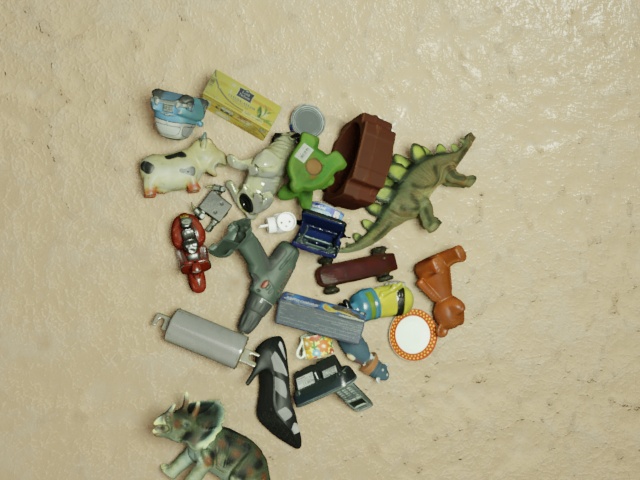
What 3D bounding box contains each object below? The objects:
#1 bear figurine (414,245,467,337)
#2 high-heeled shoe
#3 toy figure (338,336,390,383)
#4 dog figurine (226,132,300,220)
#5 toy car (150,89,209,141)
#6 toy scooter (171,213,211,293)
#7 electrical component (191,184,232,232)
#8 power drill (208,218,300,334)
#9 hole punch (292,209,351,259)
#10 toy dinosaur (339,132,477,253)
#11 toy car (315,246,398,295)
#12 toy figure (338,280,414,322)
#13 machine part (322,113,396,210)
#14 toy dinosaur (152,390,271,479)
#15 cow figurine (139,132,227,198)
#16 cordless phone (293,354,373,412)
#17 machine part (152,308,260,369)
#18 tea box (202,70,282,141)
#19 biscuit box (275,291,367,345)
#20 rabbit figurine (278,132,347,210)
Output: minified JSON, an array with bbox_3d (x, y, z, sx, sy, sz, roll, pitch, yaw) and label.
[{"bbox_3d":[0.311,0.129,1.315,0.120,0.132,0.196,-20,84,-32],"label":"bear figurine"},{"bbox_3d":[-0.084,0.346,1.235,0.145,0.086,0.248,-49,118,-43],"label":"high-heeled shoe"},{"bbox_3d":[0.107,0.278,1.283,0.064,0.058,0.154,-43,101,-9],"label":"toy figure"},{"bbox_3d":[-0.110,-0.152,1.256,0.121,0.172,0.190,36,45,26],"label":"dog figurine"},{"bbox_3d":[-0.309,-0.267,1.164,0.109,0.162,0.102,11,103,-2],"label":"toy car"},{"bbox_3d":[-0.278,0.025,1.164,0.075,0.135,0.183,-12,87,-14],"label":"toy scooter"},{"bbox_3d":[-0.247,-0.079,1.228,0.078,0.045,0.102,43,76,-6],"label":"electrical component"},{"bbox_3d":[-0.152,0.070,1.188,0.232,0.086,0.207,-53,124,-20],"label":"power drill"},{"bbox_3d":[-0.003,-0.004,1.238,0.142,0.115,0.092,15,77,4],"label":"hole punch"},{"bbox_3d":[0.223,-0.108,1.330,0.198,0.105,0.471,42,81,0],"label":"toy dinosaur"},{"bbox_3d":[0.087,0.072,1.298,0.202,0.053,0.089,-12,79,-11],"label":"toy car"},{"bbox_3d":[0.138,0.153,1.292,0.180,0.082,0.089,-16,100,-20],"label":"toy figure"},{"bbox_3d":[0.089,-0.176,1.244,0.087,0.201,0.201,17,80,-17],"label":"machine part"},{"bbox_3d":[-0.195,0.481,1.159,0.404,0.131,0.192,38,77,-15],"label":"toy dinosaur"},{"bbox_3d":[-0.305,-0.167,1.204,0.195,0.085,0.127,-11,94,-14],"label":"cow figurine"},{"bbox_3d":[0.033,0.360,1.244,0.147,0.089,0.184,-28,130,11],"label":"cordless phone"},{"bbox_3d":[-0.247,0.214,1.172,0.243,0.079,0.079,23,79,-1],"label":"machine part"},{"bbox_3d":[-0.183,-0.307,1.239,0.169,0.098,0.068,28,80,-13],"label":"tea box"},{"bbox_3d":[0.001,0.176,1.221,0.203,0.059,0.062,14,105,8],"label":"biscuit box"},{"bbox_3d":[-0.018,-0.144,1.228,0.121,0.170,0.159,27,90,1],"label":"rabbit figurine"}]
